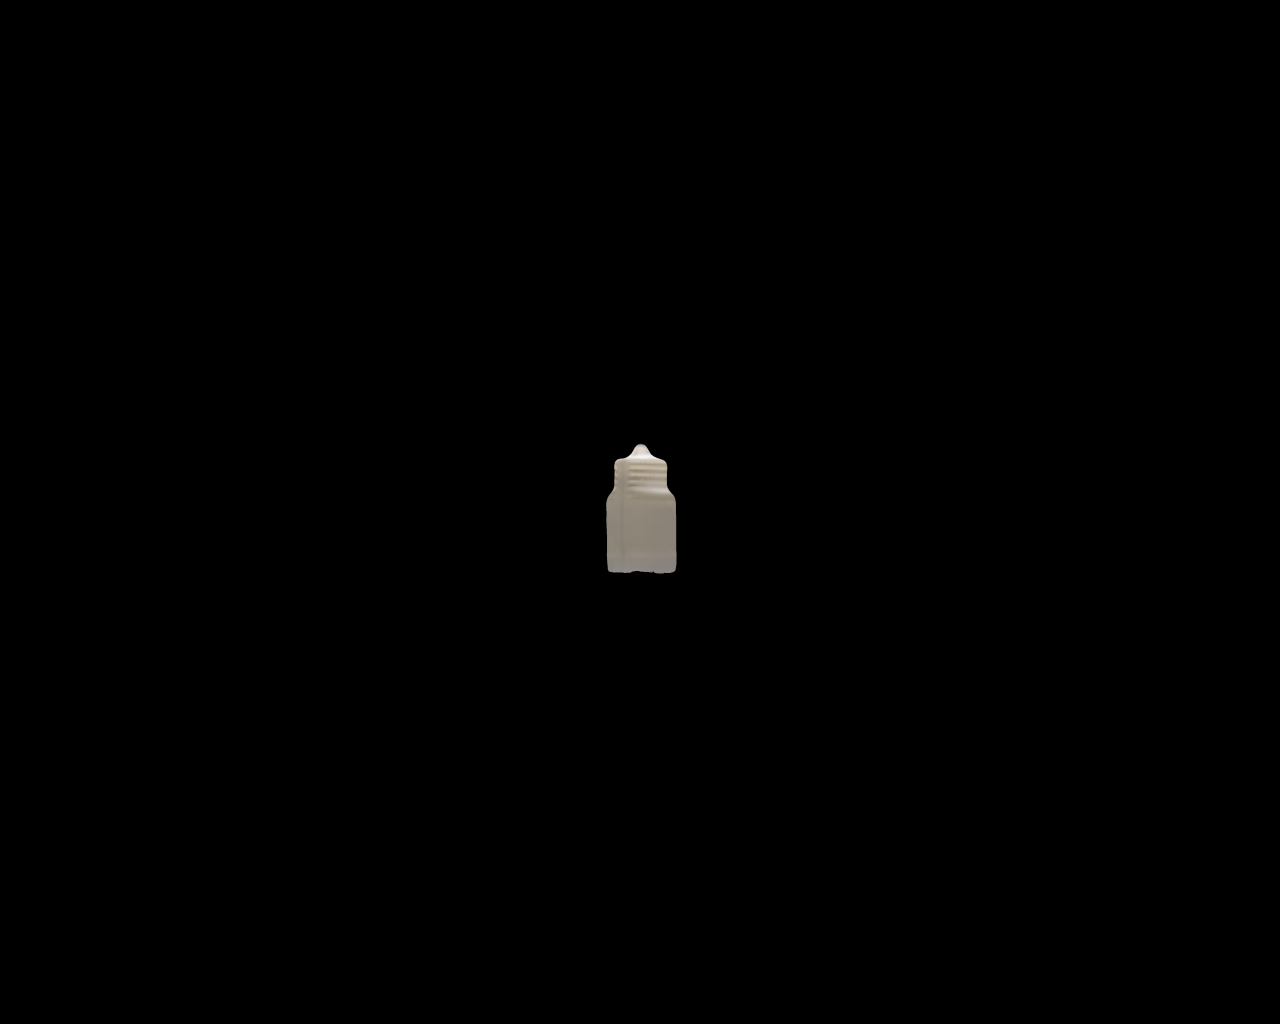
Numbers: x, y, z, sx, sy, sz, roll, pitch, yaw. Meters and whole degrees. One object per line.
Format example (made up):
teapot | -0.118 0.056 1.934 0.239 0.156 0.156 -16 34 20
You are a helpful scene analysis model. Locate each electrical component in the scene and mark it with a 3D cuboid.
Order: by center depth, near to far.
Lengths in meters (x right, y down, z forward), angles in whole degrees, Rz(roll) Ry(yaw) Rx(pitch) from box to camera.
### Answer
electrical component | 0.001 -0.003 0.650 0.043 0.081 0.043 0 0 0
